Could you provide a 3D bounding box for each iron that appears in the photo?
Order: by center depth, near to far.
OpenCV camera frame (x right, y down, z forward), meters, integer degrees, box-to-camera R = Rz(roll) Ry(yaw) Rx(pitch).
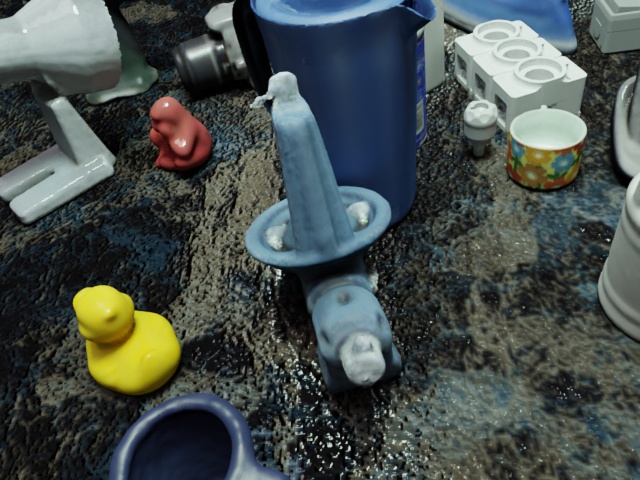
[{"bbox_3d":[0.254,-0.363,0.776,0.119,0.142,0.257,-29,48,-15],"label":"iron"}]

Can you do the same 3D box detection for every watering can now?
[{"bbox_3d":[0.268,-0.020,0.413,0.101,0.194,0.172,-16,46,-3],"label":"watering can"}]

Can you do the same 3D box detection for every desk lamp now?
[{"bbox_3d":[-0.314,-0.162,0.657,0.203,0.214,0.117,-40,52,-24],"label":"desk lamp"}]

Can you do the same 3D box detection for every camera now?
[{"bbox_3d":[-0.140,-0.274,0.804,0.137,0.101,0.143,-21,46,-7],"label":"camera"}]

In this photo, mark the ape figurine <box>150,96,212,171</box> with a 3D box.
[{"bbox_3d":[-0.172,-0.128,0.679,0.076,0.092,0.077,-22,47,-8],"label":"ape figurine"}]

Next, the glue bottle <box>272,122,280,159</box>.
[{"bbox_3d":[-0.033,-0.154,0.617,0.037,0.173,0.078,2,48,14],"label":"glue bottle"}]

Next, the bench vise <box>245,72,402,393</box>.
[{"bbox_3d":[0.014,-0.004,0.433,0.122,0.220,0.206,-29,48,-15],"label":"bench vise"}]

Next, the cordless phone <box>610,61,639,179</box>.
[{"bbox_3d":[0.352,-0.142,0.517,0.147,0.185,0.094,-1,47,11],"label":"cordless phone"}]

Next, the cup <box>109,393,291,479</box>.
[{"bbox_3d":[-0.066,0.165,0.378,0.117,0.095,0.092,5,49,17],"label":"cup"}]

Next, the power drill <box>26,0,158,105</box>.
[{"bbox_3d":[-0.321,-0.299,0.791,0.229,0.209,0.075,-17,46,-4],"label":"power drill"}]

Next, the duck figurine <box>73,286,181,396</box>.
[{"bbox_3d":[-0.172,0.078,0.489,0.104,0.086,0.078,28,58,32],"label":"duck figurine"}]
